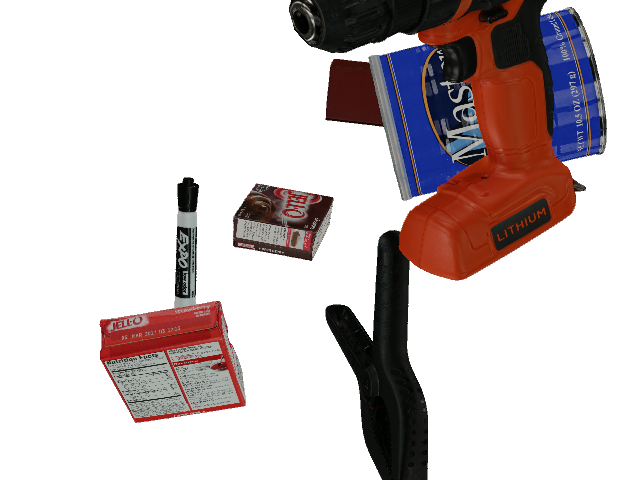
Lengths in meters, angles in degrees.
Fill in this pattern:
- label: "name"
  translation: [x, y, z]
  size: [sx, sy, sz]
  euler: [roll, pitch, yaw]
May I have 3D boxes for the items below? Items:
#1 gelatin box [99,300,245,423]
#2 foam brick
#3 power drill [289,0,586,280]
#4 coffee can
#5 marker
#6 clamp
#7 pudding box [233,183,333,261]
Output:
- label: "gelatin box"
  translation: [-0.089, 0.075, 0.655]
  size: [0.073, 0.030, 0.089]
  euler: [-9, -37, 1]
- label: "foam brick"
  translation: [0.046, -0.134, 0.977]
  size: [0.078, 0.051, 0.053]
  euler: [7, 17, 5]
- label: "power drill"
  translation: [0.071, -0.076, 0.542]
  size: [0.184, 0.188, 0.057]
  euler: [-27, 38, -27]
- label: "coffee can"
  translation: [0.112, -0.093, 0.732]
  size: [0.140, 0.103, 0.103]
  euler: [-13, -1, 5]
- label: "marker"
  translation: [-0.117, 0.005, 0.933]
  size: [0.020, 0.121, 0.020]
  euler: [3, 15, -1]
- label: "clamp"
  translation: [0.055, 0.107, 0.868]
  size: [0.036, 0.210, 0.165]
  euler: [-3, -32, -19]
- label: "pudding box"
  translation: [-0.039, -0.021, 1.146]
  size: [0.090, 0.039, 0.113]
  euler: [9, 25, 7]
